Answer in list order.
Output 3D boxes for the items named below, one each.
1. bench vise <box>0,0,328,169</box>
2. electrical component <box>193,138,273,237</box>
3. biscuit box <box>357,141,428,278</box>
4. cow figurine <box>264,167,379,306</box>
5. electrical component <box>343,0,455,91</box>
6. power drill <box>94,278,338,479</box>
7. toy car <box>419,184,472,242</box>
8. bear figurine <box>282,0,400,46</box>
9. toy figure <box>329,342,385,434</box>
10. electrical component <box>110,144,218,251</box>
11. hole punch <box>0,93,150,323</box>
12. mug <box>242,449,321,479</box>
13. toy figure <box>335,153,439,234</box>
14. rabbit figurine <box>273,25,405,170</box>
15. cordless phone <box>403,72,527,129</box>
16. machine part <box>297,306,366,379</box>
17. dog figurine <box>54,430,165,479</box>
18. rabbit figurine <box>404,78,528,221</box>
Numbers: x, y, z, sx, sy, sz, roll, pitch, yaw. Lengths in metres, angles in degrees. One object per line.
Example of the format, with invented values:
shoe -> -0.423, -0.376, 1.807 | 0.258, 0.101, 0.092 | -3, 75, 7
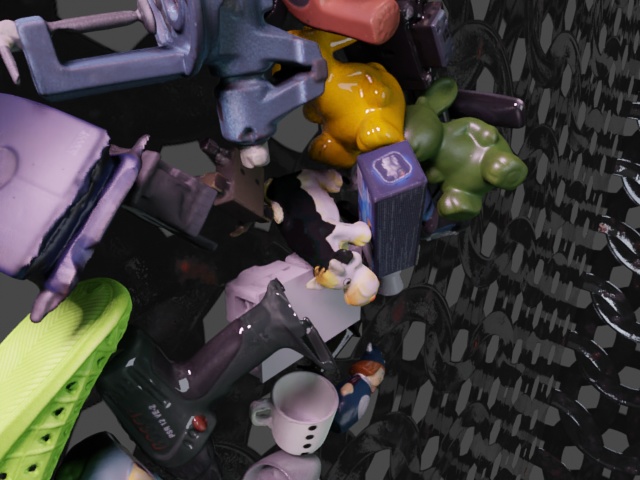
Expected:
bench vise -> -0.118, -0.149, 0.417 | 0.241, 0.129, 0.223 | -20, 129, -25
electrical component -> -0.091, -0.048, 0.544 | 0.102, 0.045, 0.078 | 25, 53, -56
biscuit box -> 0.082, -0.027, 0.630 | 0.063, 0.059, 0.202 | -19, 152, -5
cow figurine -> 0.000, -0.002, 0.593 | 0.098, 0.167, 0.068 | -3, 148, -41
electrical component -> 0.090, -0.238, 0.638 | 0.058, 0.134, 0.114 | -60, 139, -21
power drill -> -0.091, 0.142, 0.529 | 0.207, 0.086, 0.231 | -29, 125, 2
toy car -> 0.172, -0.084, 0.823 | 0.103, 0.109, 0.161 | -92, 164, -58
bear figurine -> 0.052, -0.279, 0.510 | 0.196, 0.132, 0.120 | -43, 131, -25
toy figure -> 0.059, 0.225, 0.827 | 0.154, 0.058, 0.064 | -45, 173, -37
electrical component -> -0.129, -0.033, 0.468 | 0.119, 0.075, 0.047 | 33, 76, -48
hole punch -> -0.194, -0.032, 0.357 | 0.092, 0.116, 0.142 | 43, 67, -42
mug -> -0.031, 0.315, 0.701 | 0.107, 0.110, 0.080 | 1, 96, -67
toy figure -> 0.091, -0.076, 0.722 | 0.180, 0.082, 0.089 | 36, 36, -33
rabbit figurine -> 0.013, -0.174, 0.583 | 0.173, 0.122, 0.162 | 18, 84, -35
cordless phone -> 0.186, -0.207, 0.734 | 0.089, 0.184, 0.146 | -52, 139, -21
machine part -> 0.022, 0.137, 0.760 | 0.139, 0.039, 0.084 | -52, 143, -31
dog figurine -> -0.209, 0.297, 0.453 | 0.219, 0.109, 0.191 | -49, 137, -27
rabbit figurine -> 0.154, -0.126, 0.669 | 0.170, 0.121, 0.159 | 17, 57, -32
